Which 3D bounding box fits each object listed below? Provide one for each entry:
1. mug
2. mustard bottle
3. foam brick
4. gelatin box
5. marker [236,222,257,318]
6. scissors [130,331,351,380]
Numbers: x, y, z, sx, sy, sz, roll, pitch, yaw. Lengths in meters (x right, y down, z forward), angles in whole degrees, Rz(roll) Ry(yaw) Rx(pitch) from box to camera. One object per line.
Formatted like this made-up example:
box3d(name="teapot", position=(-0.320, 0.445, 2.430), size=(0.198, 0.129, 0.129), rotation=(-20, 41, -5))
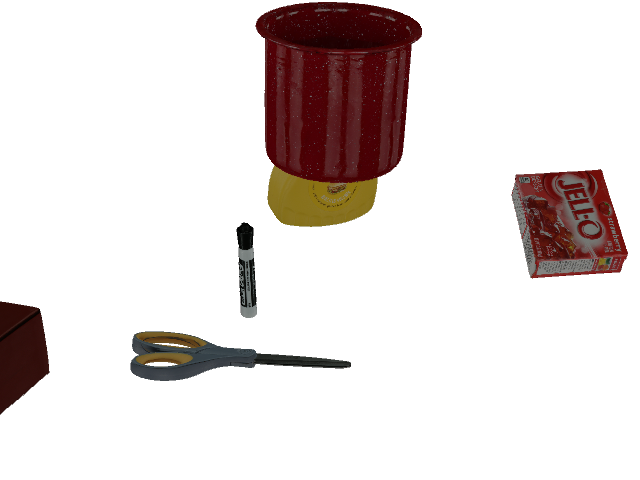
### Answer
box3d(name="mug", position=(0.013, -0.090, 0.623), size=(0.093, 0.081, 0.117), rotation=(10, 29, 16))
box3d(name="mustard bottle", position=(0.011, -0.104, 0.906), size=(0.096, 0.192, 0.058), rotation=(-7, 38, -21))
box3d(name="foam brick", position=(-0.229, 0.081, 0.718), size=(0.053, 0.051, 0.078), rotation=(8, 28, 24))
box3d(name="gelatin box", position=(0.198, -0.015, 0.855), size=(0.073, 0.089, 0.030), rotation=(-3, -36, -2))
box3d(name="marker", position=(-0.083, 0.033, 1.196), size=(0.020, 0.121, 0.020), rotation=(0, 33, 0))
box3d(name="scissors", position=(-0.081, 0.111, 0.955), size=(0.202, 0.016, 0.096), rotation=(8, 18, 14))
